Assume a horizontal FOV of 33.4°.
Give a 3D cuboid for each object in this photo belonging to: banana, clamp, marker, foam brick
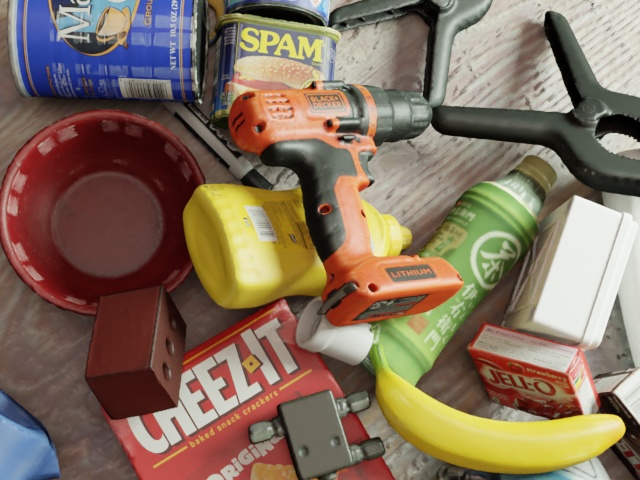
[{"bbox_3d":[0.123,0.135,0.777,0.198,0.037,0.069,17,81,0],"label":"banana"},{"bbox_3d":[0.204,-0.091,0.861,0.164,0.036,0.210,-35,59,-17],"label":"clamp"},{"bbox_3d":[0.086,-0.204,0.910,0.120,0.039,0.171,33,72,-9],"label":"clamp"},{"bbox_3d":[-0.082,-0.077,0.877,0.020,0.020,0.121,-43,88,-12],"label":"marker"},{"bbox_3d":[-0.131,0.080,0.767,0.051,0.053,0.078,-10,47,11],"label":"foam brick"}]

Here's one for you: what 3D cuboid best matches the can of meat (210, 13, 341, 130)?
[{"bbox_3d":[-0.038,-0.130,0.869,0.102,0.057,0.084,6,81,-15],"label":"can of meat"}]

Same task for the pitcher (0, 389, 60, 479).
[{"bbox_3d":[-0.317,0.194,0.746,0.149,0.145,0.242,29,79,32],"label":"pitcher"}]

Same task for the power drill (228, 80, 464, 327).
[{"bbox_3d":[0.036,-0.034,0.800,0.184,0.057,0.188,-8,65,-34],"label":"power drill"}]

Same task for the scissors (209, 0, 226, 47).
[{"bbox_3d":[-0.073,-0.236,0.909,0.201,0.016,0.096,-36,87,-11],"label":"scissors"}]

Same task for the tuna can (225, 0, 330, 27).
[{"bbox_3d":[-0.034,-0.192,0.870,0.086,0.086,0.034,5,81,-6],"label":"tuna can"}]

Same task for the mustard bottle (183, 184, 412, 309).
[{"bbox_3d":[-0.006,0.001,0.828,0.191,0.058,0.096,-3,53,-36],"label":"mustard bottle"}]

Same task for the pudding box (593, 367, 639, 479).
[{"bbox_3d":[0.260,0.156,0.841,0.039,0.090,0.113,-35,85,-14],"label":"pudding box"}]

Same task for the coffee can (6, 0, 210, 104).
[{"bbox_3d":[-0.161,-0.160,0.833,0.140,0.103,0.103,2,79,-1],"label":"coffee can"}]

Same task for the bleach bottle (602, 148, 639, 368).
[{"bbox_3d":[0.300,0.048,0.880,0.102,0.068,0.251,-8,83,-5],"label":"bleach bottle"}]

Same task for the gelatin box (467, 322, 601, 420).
[{"bbox_3d":[0.165,0.106,0.827,0.089,0.073,0.030,12,54,38],"label":"gelatin box"}]

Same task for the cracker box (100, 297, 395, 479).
[{"bbox_3d":[-0.043,0.175,0.810,0.164,0.072,0.214,-30,84,-12],"label":"cracker box"}]

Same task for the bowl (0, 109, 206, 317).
[{"bbox_3d":[-0.167,-0.017,0.837,0.162,0.055,0.162,1,80,-7],"label":"bowl"}]
